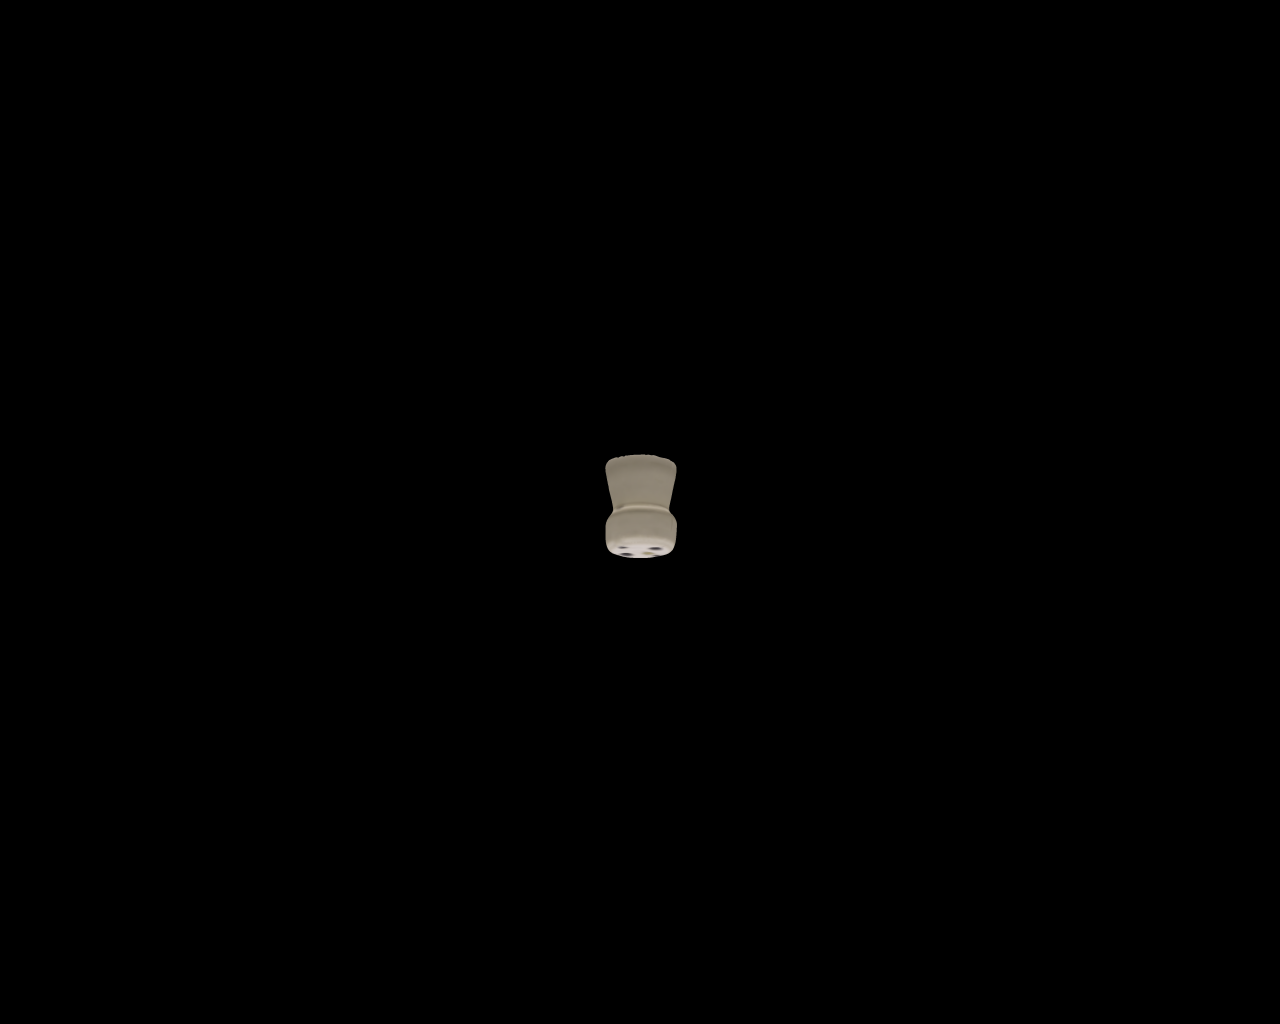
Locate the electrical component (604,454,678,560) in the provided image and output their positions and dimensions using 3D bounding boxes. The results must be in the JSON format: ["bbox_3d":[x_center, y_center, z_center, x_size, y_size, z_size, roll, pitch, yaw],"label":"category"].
[{"bbox_3d":[0.001,-0.003,0.650,0.045,0.055,0.045,0,-16,0],"label":"electrical component"}]
